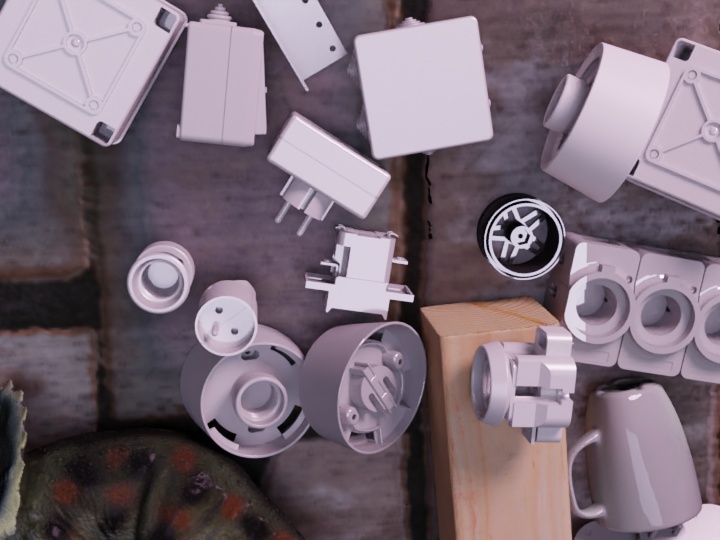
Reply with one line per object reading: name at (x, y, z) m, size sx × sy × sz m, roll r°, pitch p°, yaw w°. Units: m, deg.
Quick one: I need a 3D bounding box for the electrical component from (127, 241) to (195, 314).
electrical component at (-0.145, 0.004, 0.790) m, size 0.045 × 0.055 × 0.045 m, roll -1°, pitch 102°, yaw -4°

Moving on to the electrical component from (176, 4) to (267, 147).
electrical component at (-0.093, -0.138, 0.761) m, size 0.061 × 0.061 × 0.096 m, roll 5°, pitch 101°, yaw -6°

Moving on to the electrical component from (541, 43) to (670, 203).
electrical component at (0.166, -0.109, 0.767) m, size 0.060 × 0.108 × 0.108 m, roll 23°, pitch 99°, yaw -2°

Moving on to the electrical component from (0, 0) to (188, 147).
electrical component at (-0.194, -0.159, 0.751) m, size 0.109 × 0.056 × 0.108 m, roll 30°, pitch 98°, yaw -10°

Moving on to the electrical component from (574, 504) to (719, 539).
electrical component at (0.237, 0.216, 0.849) m, size 0.138 × 0.052 × 0.073 m, roll -8°, pitch 145°, yaw -3°

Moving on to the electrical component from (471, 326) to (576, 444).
electrical component at (0.109, 0.078, 0.732) m, size 0.057 × 0.058 × 0.078 m, roll 2°, pitch 102°, yaw -9°

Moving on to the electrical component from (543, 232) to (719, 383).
electrical component at (0.222, 0.029, 0.821) m, size 0.150 × 0.061 × 0.089 m, roll 9°, pitch 101°, yaw -6°

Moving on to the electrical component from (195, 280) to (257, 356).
electrical component at (-0.097, 0.031, 0.786) m, size 0.043 × 0.081 × 0.043 m, roll -1°, pitch 102°, yaw -5°

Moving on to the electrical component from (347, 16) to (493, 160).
electrical component at (0.044, -0.132, 0.779) m, size 0.100 × 0.048 × 0.099 m, roll -10°, pitch 103°, yaw -2°

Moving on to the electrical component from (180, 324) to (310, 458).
electrical component at (-0.083, 0.093, 0.822) m, size 0.099 × 0.064 × 0.099 m, roll -4°, pitch 101°, yaw -18°

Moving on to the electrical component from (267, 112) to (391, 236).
electrical component at (-0.034, -0.061, 0.789) m, size 0.083 × 0.047 × 0.075 m, roll 31°, pitch 98°, yaw -10°

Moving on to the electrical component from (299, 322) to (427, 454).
electrical component at (0.005, 0.086, 0.799) m, size 0.099 × 0.064 × 0.099 m, roll -2°, pitch 93°, yaw -40°

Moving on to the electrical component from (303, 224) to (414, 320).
electrical component at (0.000, 0.000, 0.808) m, size 0.081 × 0.042 × 0.063 m, roll 7°, pitch 98°, yaw -7°

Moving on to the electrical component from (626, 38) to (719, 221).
electrical component at (0.259, -0.096, 0.776) m, size 0.109 × 0.056 × 0.108 m, roll 28°, pitch 100°, yaw 24°
